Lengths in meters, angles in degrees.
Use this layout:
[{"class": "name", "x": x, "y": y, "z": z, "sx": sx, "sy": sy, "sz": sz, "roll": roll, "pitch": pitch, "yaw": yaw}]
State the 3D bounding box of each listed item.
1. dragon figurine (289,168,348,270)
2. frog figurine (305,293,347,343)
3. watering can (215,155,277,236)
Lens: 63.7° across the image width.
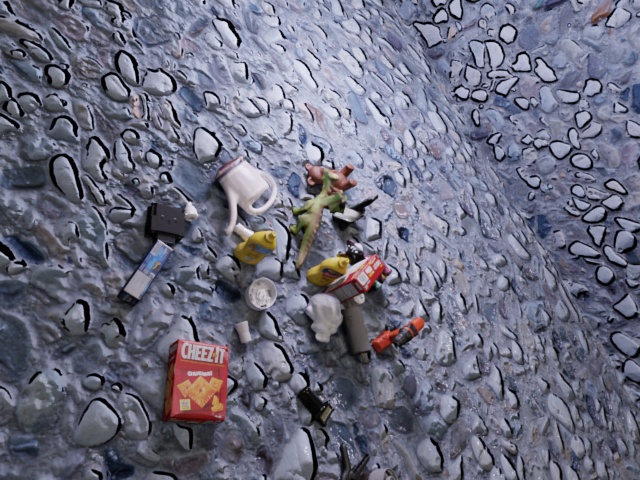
[{"class": "dragon figurine", "x": 0.006, "y": -0.098, "z": 1.945, "sx": 0.121, "sy": 0.239, "sz": 0.420, "roll": 28, "pitch": 48, "yaw": -31}, {"class": "frog figurine", "x": 0.010, "y": 0.271, "z": 1.810, "sx": 0.138, "sy": 0.120, "sz": 0.163, "roll": 19, "pitch": 56, "yaw": 11}, {"class": "watering can", "x": -0.286, "y": -0.171, "z": 1.835, "sx": 0.224, "sy": 0.102, "sz": 0.354, "roll": 48, "pitch": 42, "yaw": -5}]
